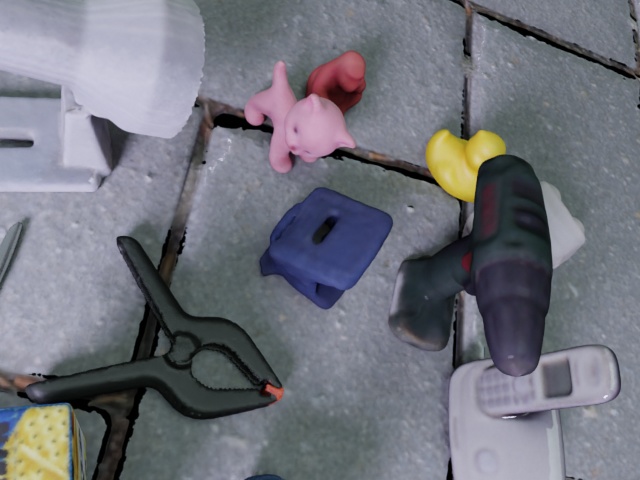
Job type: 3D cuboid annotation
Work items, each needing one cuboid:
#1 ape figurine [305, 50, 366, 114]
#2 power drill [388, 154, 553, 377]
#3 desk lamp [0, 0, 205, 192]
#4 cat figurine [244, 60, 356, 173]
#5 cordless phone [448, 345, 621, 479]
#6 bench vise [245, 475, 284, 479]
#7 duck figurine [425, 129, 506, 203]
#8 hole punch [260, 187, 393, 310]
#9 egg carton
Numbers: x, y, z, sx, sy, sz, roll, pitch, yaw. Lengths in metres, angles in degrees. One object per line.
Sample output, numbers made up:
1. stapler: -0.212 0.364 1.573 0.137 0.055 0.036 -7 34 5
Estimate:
1. ape figurine: 0.024 -0.184 0.674 0.078 0.092 0.076 -13 73 -25
2. power drill: 0.147 0.039 0.556 0.076 0.208 0.230 21 62 -11
3. desk lamp: -0.213 -0.127 0.488 0.204 0.213 0.118 -4 69 -22
4. cat figurine: -0.020 -0.134 0.620 0.067 0.117 0.128 -24 78 -28
5. cordless phone: 0.201 0.174 0.531 0.094 0.184 0.147 8 65 -17
6. bench vise: -0.024 0.268 0.384 0.122 0.219 0.207 1 67 -20
7. duck figurine: 0.187 -0.104 0.704 0.104 0.086 0.078 43 60 2
8. hole punch: 0.005 0.002 0.586 0.101 0.091 0.109 37 60 -2
9. egg carton: 0.247 -0.006 0.694 0.151 0.069 0.107 -26 79 -28
